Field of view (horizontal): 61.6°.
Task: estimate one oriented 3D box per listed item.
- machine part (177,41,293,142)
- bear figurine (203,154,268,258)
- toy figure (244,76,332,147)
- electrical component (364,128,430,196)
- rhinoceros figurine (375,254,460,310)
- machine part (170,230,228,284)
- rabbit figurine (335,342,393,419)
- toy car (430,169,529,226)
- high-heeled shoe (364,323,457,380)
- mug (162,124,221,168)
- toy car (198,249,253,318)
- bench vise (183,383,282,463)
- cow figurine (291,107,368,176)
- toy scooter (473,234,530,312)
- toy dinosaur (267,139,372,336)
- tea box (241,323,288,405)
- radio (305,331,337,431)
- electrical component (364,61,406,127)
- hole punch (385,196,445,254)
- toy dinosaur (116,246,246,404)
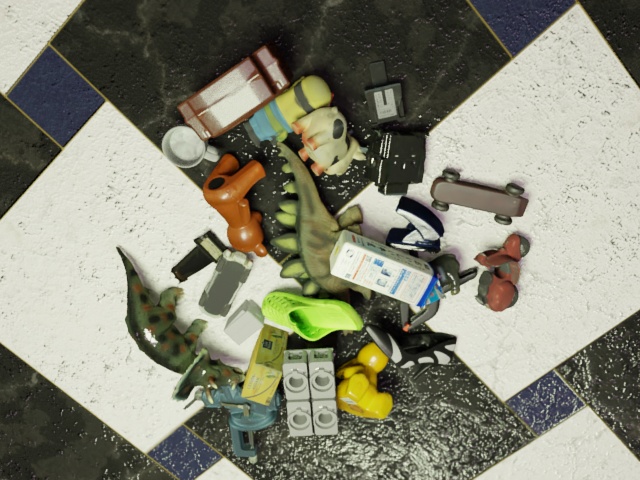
[{"bbox_3d":[-0.151,-0.274,0.993,0.201,0.201,0.087,-32,109,12],"label":"machine part"},{"bbox_3d":[-0.160,-0.064,1.133,0.132,0.120,0.195,-53,137,-23],"label":"bear figurine"},{"bbox_3d":[-0.060,-0.244,1.028,0.180,0.089,0.082,-28,114,9],"label":"toy figure"},{"bbox_3d":[0.154,-0.157,1.086,0.115,0.058,0.134,-5,112,-25],"label":"electrical component"},{"bbox_3d":[0.210,0.087,1.157,0.190,0.073,0.112,-19,104,13],"label":"rhinoceros figurine"},{"bbox_3d":[-0.275,0.042,1.206,0.139,0.039,0.084,-40,113,13],"label":"machine part"},{"bbox_3d":[0.109,0.318,1.251,0.122,0.173,0.162,31,153,-9],"label":"rabbit figurine"},{"bbox_3d":[0.333,-0.091,1.131,0.202,0.053,0.089,11,115,2],"label":"toy car"},{"bbox_3d":[0.213,0.221,1.213,0.145,0.086,0.248,-47,123,-3],"label":"high-heeled shoe"},{"bbox_3d":[-0.251,-0.193,1.077,0.109,0.107,0.080,16,111,-9],"label":"mug"},{"bbox_3d":[-0.213,0.100,1.203,0.073,0.056,0.201,27,122,-9],"label":"toy car"},{"bbox_3d":[-0.198,0.434,1.310,0.224,0.129,0.240,-4,104,2],"label":"bench vise"},{"bbox_3d":[0.024,-0.189,1.046,0.127,0.194,0.085,-35,68,-5],"label":"cow figurine"},{"bbox_3d":[0.380,0.074,1.165,0.135,0.075,0.183,0,110,-34],"label":"toy scooter"},{"bbox_3d":[-0.002,-0.003,1.148,0.199,0.105,0.470,-10,107,8],"label":"toy dinosaur"},{"bbox_3d":[-0.123,0.278,1.221,0.068,0.170,0.098,20,108,-7],"label":"tea box"},{"bbox_3d":[-0.011,0.316,1.253,0.073,0.131,0.229,10,111,-2],"label":"radio"},{"bbox_3d":[0.126,-0.290,1.064,0.075,0.048,0.119,-8,112,4],"label":"electrical component"},{"bbox_3d":[0.203,-0.033,1.120,0.116,0.142,0.092,10,107,10],"label":"hole punch"},{"bbox_3d":[-0.348,0.206,1.188,0.131,0.192,0.404,-38,107,12],"label":"toy dinosaur"}]
